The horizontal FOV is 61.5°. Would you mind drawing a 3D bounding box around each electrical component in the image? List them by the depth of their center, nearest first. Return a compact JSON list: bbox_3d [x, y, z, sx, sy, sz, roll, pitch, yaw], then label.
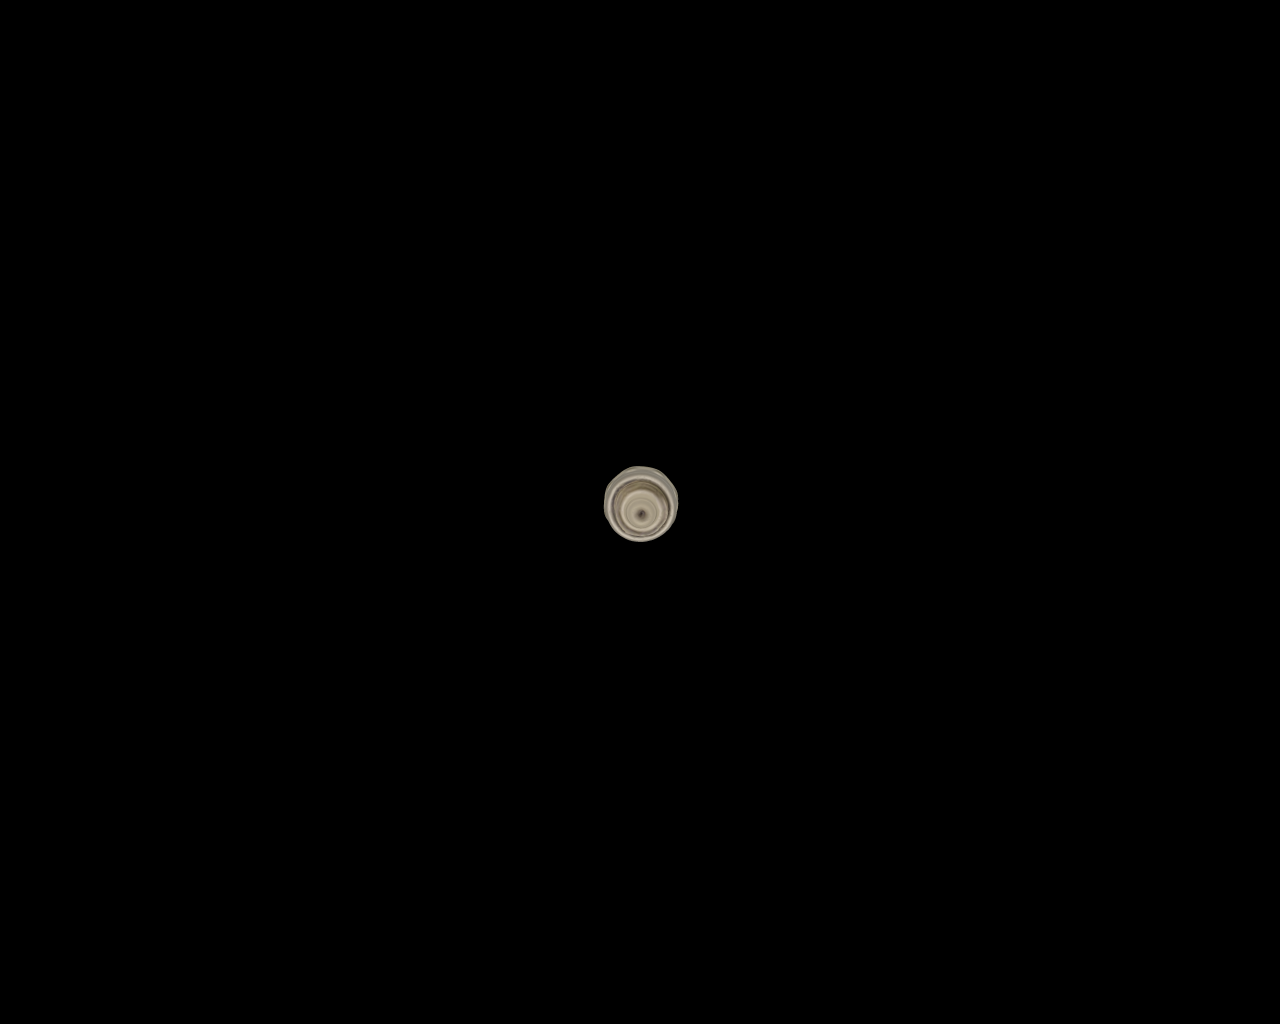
[{"bbox_3d":[0.001,-0.003,0.650,0.048,0.048,0.062,0,8,0],"label":"electrical component"}]
